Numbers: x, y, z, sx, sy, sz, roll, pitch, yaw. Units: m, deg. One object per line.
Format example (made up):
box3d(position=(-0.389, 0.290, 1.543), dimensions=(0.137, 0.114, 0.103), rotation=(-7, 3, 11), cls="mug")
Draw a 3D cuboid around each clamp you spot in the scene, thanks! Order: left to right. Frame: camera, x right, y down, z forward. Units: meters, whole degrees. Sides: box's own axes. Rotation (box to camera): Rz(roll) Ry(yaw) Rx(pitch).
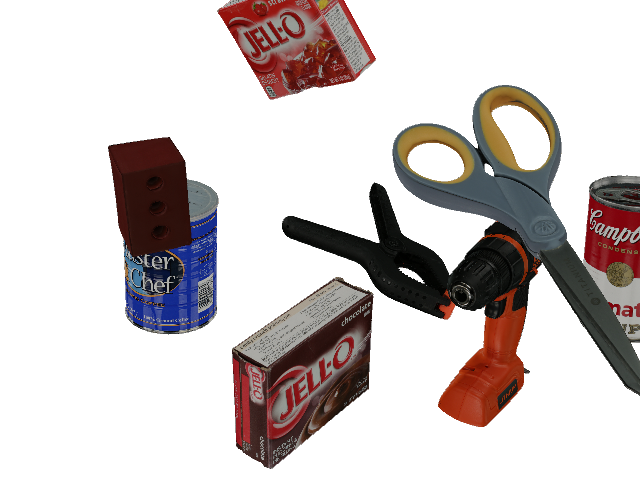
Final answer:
box3d(position=(0.067, 0.016, 1.212), dimensions=(0.164, 0.036, 0.210), rotation=(-17, 50, -36), cls="clamp")

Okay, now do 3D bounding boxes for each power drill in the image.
box3d(position=(0.158, 0.075, 0.978), dimensions=(0.057, 0.188, 0.184), rotation=(24, 32, 27), cls="power drill")

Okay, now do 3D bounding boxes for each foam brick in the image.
box3d(position=(-0.137, -0.036, 0.862), dimensions=(0.053, 0.078, 0.051), rotation=(-12, 32, -17), cls="foam brick")

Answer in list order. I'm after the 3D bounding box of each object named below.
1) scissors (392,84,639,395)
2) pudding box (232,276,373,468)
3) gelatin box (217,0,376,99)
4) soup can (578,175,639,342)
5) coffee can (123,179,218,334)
box3d(position=(0.087, -0.005, 0.513), dimensions=(0.096, 0.201, 0.016), rotation=(-7, -43, 6), cls="scissors")
box3d(position=(-0.011, 0.090, 0.741), dimensions=(0.039, 0.090, 0.113), rotation=(25, 41, 30), cls="pudding box")
box3d(position=(-0.017, -0.136, 0.706), dimensions=(0.089, 0.073, 0.030), rotation=(-4, 36, 47), cls="gelatin box")
box3d(position=(0.220, 0.012, 0.755), dimensions=(0.068, 0.102, 0.068), rotation=(0, 22, 0), cls="soup can")
box3d(position=(-0.163, 0.016, 1.162), dimensions=(0.103, 0.140, 0.103), rotation=(3, 27, -1), cls="coffee can")
